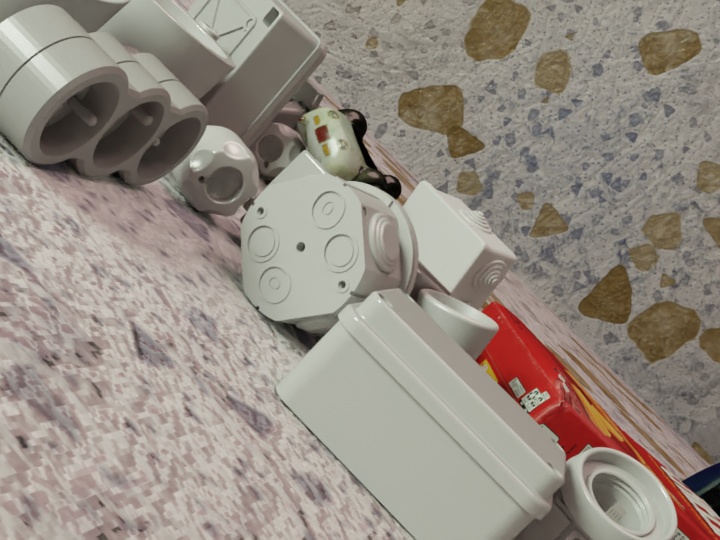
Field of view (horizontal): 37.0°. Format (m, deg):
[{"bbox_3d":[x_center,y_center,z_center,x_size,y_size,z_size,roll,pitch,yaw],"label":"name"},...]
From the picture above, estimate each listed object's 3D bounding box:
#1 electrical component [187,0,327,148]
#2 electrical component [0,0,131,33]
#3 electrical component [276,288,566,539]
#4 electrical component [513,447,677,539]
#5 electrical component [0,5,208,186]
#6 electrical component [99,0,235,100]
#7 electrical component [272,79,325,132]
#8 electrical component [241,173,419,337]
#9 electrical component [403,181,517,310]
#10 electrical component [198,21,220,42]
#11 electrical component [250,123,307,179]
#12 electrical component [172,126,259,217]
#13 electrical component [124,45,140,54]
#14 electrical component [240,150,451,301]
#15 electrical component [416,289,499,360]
[{"bbox_3d":[-0.095,-0.160,0.811,0.056,0.108,0.108,32,14,-44],"label":"electrical component"},{"bbox_3d":[-0.172,-0.152,0.546,0.099,0.064,0.099,43,8,-8],"label":"electrical component"},{"bbox_3d":[0.029,0.065,0.454,0.113,0.057,0.078,45,8,8],"label":"electrical component"},{"bbox_3d":[0.106,0.118,0.490,0.058,0.057,0.078,-13,54,-46],"label":"electrical component"},{"bbox_3d":[-0.126,-0.084,0.472,0.073,0.052,0.138,45,9,10],"label":"electrical component"},{"bbox_3d":[-0.139,-0.144,0.683,0.108,0.060,0.108,43,8,-8],"label":"electrical component"},{"bbox_3d":[-0.071,-0.129,0.918,0.064,0.081,0.042,-4,44,-48],"label":"electrical component"},{"bbox_3d":[-0.016,-0.007,0.526,0.080,0.080,0.051,48,15,26],"label":"electrical component"},{"bbox_3d":[0.061,-0.006,0.830,0.048,0.099,0.099,16,26,-45],"label":"electrical component"},{"bbox_3d":[-0.125,-0.147,0.756,0.043,0.062,0.043,43,8,-8],"label":"electrical component"},{"bbox_3d":[-0.063,-0.092,0.853,0.043,0.043,0.062,45,8,10],"label":"electrical component"},{"bbox_3d":[-0.083,-0.059,0.591,0.043,0.043,0.062,38,8,-37],"label":"electrical component"},{"bbox_3d":[-0.124,-0.100,0.625,0.061,0.035,0.035,42,8,-25],"label":"electrical component"},{"bbox_3d":[0.000,0.000,0.613,0.108,0.056,0.109,48,4,27],"label":"electrical component"},{"bbox_3d":[0.037,0.048,0.546,0.044,0.065,0.044,25,9,-4],"label":"electrical component"}]
